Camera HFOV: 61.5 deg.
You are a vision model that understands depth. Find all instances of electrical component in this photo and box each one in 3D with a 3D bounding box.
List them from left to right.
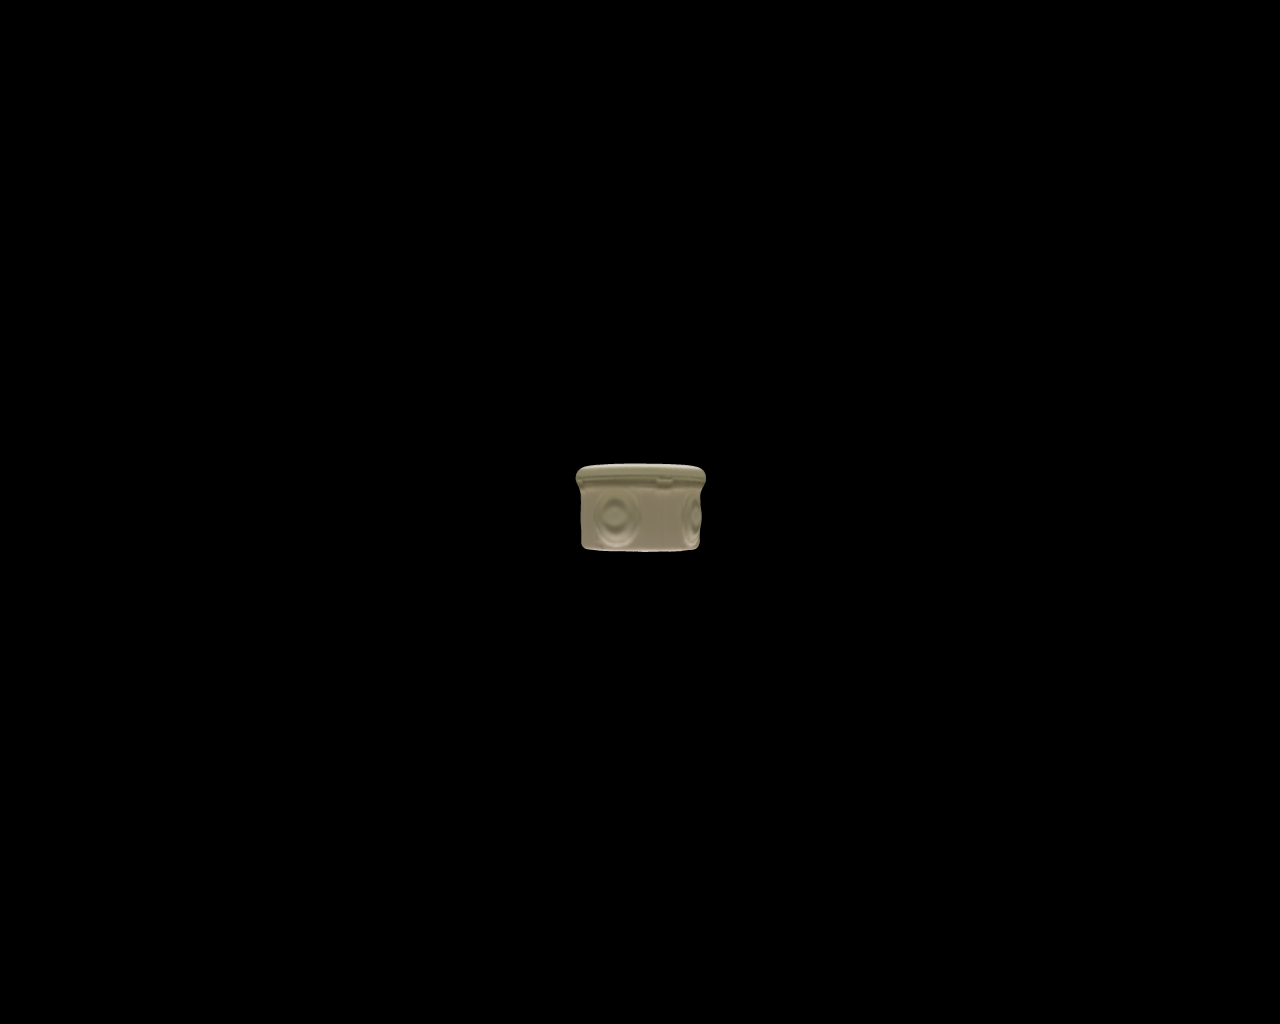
[{"bbox_3d":[0.001,-0.003,0.650,0.080,0.051,0.080,0,0,0],"label":"electrical component"}]
